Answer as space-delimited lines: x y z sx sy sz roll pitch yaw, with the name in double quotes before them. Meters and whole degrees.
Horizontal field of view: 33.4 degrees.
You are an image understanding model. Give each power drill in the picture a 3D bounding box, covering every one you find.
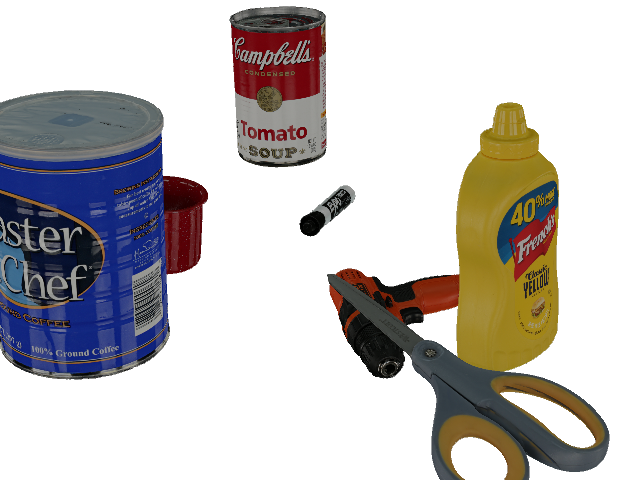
"power drill" 0.114 0.077 1.130 0.187 0.057 0.184 -6 28 -11

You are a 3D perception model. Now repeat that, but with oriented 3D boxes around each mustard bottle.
"mustard bottle" 0.137 -0.006 0.778 0.058 0.192 0.096 18 31 42

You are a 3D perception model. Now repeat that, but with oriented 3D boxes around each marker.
"marker" 0.007 -0.027 0.961 0.020 0.020 0.121 0 16 18

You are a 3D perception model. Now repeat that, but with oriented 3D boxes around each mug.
"mug" -0.179 -0.020 1.179 0.093 0.081 0.117 -16 34 -35

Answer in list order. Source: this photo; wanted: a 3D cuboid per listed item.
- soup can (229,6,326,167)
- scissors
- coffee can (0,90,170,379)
"soup can" -0.030 -0.112 0.772 0.068 0.102 0.068 -1 25 0
"scissors" 0.054 0.078 0.571 0.202 0.016 0.096 24 46 33
"coffee can" -0.141 -0.006 0.622 0.103 0.140 0.103 1 25 -1
